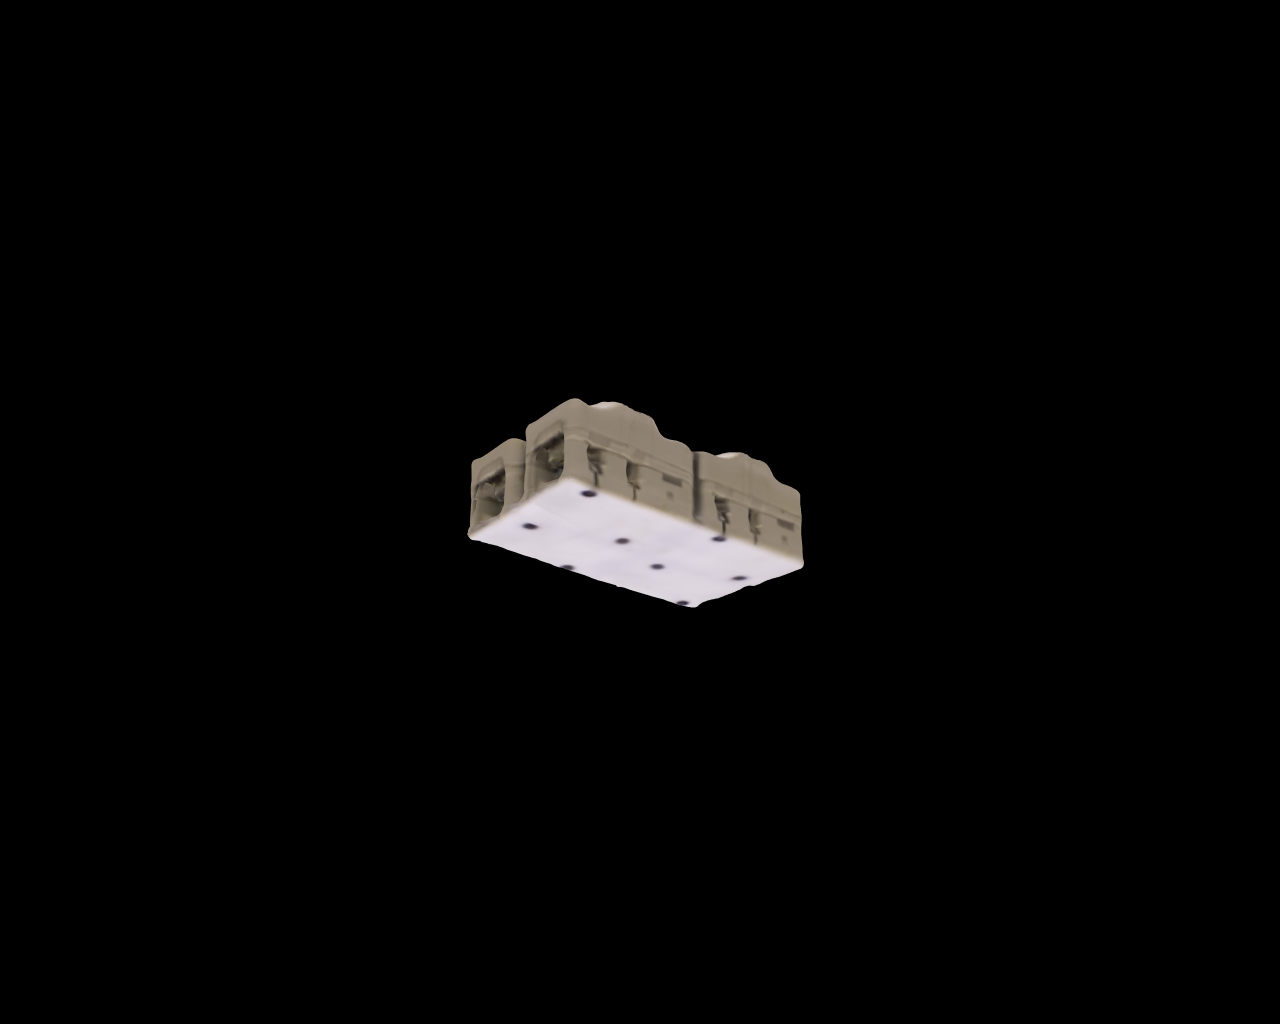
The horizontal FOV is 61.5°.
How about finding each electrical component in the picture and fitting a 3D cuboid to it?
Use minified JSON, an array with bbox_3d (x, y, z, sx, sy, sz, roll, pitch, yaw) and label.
[{"bbox_3d":[0.001,-0.003,0.650,0.186,0.060,0.105,20,-31,-36],"label":"electrical component"}]
